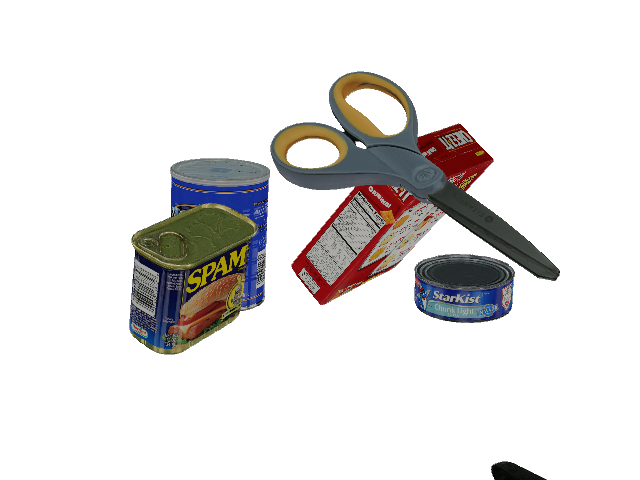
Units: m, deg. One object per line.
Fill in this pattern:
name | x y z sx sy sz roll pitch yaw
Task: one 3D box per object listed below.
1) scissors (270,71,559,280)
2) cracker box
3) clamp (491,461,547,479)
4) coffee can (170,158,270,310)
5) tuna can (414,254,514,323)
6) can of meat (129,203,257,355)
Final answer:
scissors | 0.037 -0.027 0.571 0.096 0.016 0.202 -25 45 -3
cracker box | 0.081 -0.033 1.251 0.163 0.072 0.214 -23 -22 -50
clamp | 0.218 0.241 0.832 0.210 0.036 0.164 0 33 26
coffee can | -0.106 -0.007 1.115 0.103 0.140 0.103 3 16 -1
tuna can | 0.124 0.041 0.922 0.086 0.034 0.086 0 18 0
can of meat | -0.100 0.030 0.825 0.057 0.084 0.101 27 33 27
